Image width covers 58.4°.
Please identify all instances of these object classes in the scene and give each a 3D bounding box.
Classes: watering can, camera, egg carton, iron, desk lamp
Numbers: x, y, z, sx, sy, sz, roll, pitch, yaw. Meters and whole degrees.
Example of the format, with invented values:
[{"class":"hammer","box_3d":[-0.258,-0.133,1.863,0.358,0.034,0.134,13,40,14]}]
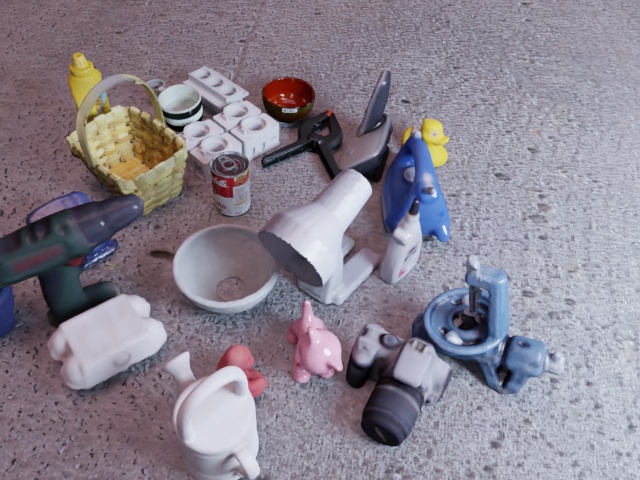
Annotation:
[{"class":"watering can","box_3d":[-0.134,0.213,0.699,0.172,0.194,0.101,24,52,15]},{"class":"camera","box_3d":[0.097,0.200,0.792,0.143,0.101,0.137,24,52,15]},{"class":"egg carton","box_3d":[-0.304,0.146,0.824,0.150,0.069,0.107,-29,57,-26]},{"class":"iron","box_3d":[0.175,-0.120,1.047,0.118,0.141,0.258,0,49,-4]},{"class":"desk lamp","box_3d":[0.008,0.003,0.879,0.117,0.213,0.204,32,54,22]}]

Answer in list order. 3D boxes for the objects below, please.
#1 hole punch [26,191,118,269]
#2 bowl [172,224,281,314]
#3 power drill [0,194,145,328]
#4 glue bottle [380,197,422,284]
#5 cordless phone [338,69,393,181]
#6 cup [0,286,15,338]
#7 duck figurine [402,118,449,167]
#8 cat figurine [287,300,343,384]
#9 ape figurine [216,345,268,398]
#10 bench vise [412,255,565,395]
[{"class":"hole punch","box_3d":[-0.403,-0.012,0.937,0.109,0.091,0.101,-35,60,-29]},{"class":"bowl","box_3d":[-0.146,0.057,0.911,0.167,0.075,0.167,3,49,-3]},{"class":"power drill","box_3d":[-0.351,0.038,0.821,0.230,0.208,0.075,-19,53,-20]},{"class":"glue bottle","box_3d":[0.139,-0.004,0.923,0.037,0.173,0.078,33,55,22]},{"class":"cordless phone","box_3d":[0.095,-0.220,1.097,0.094,0.185,0.147,11,49,5]},{"class":"cup","box_3d":[-0.478,0.092,0.839,0.091,0.095,0.118,24,52,16]},{"class":"duck figurine","box_3d":[0.218,-0.209,1.163,0.104,0.086,0.078,38,56,25]},{"class":"cat figurine","box_3d":[-0.008,0.146,0.818,0.067,0.118,0.127,-7,50,-11]},{"class":"ape figurine","box_3d":[-0.113,0.179,0.797,0.076,0.092,0.077,-15,52,-17]},{"class":"bench vise","box_3d":[0.245,0.109,0.804,0.207,0.220,0.121,10,49,4]}]
